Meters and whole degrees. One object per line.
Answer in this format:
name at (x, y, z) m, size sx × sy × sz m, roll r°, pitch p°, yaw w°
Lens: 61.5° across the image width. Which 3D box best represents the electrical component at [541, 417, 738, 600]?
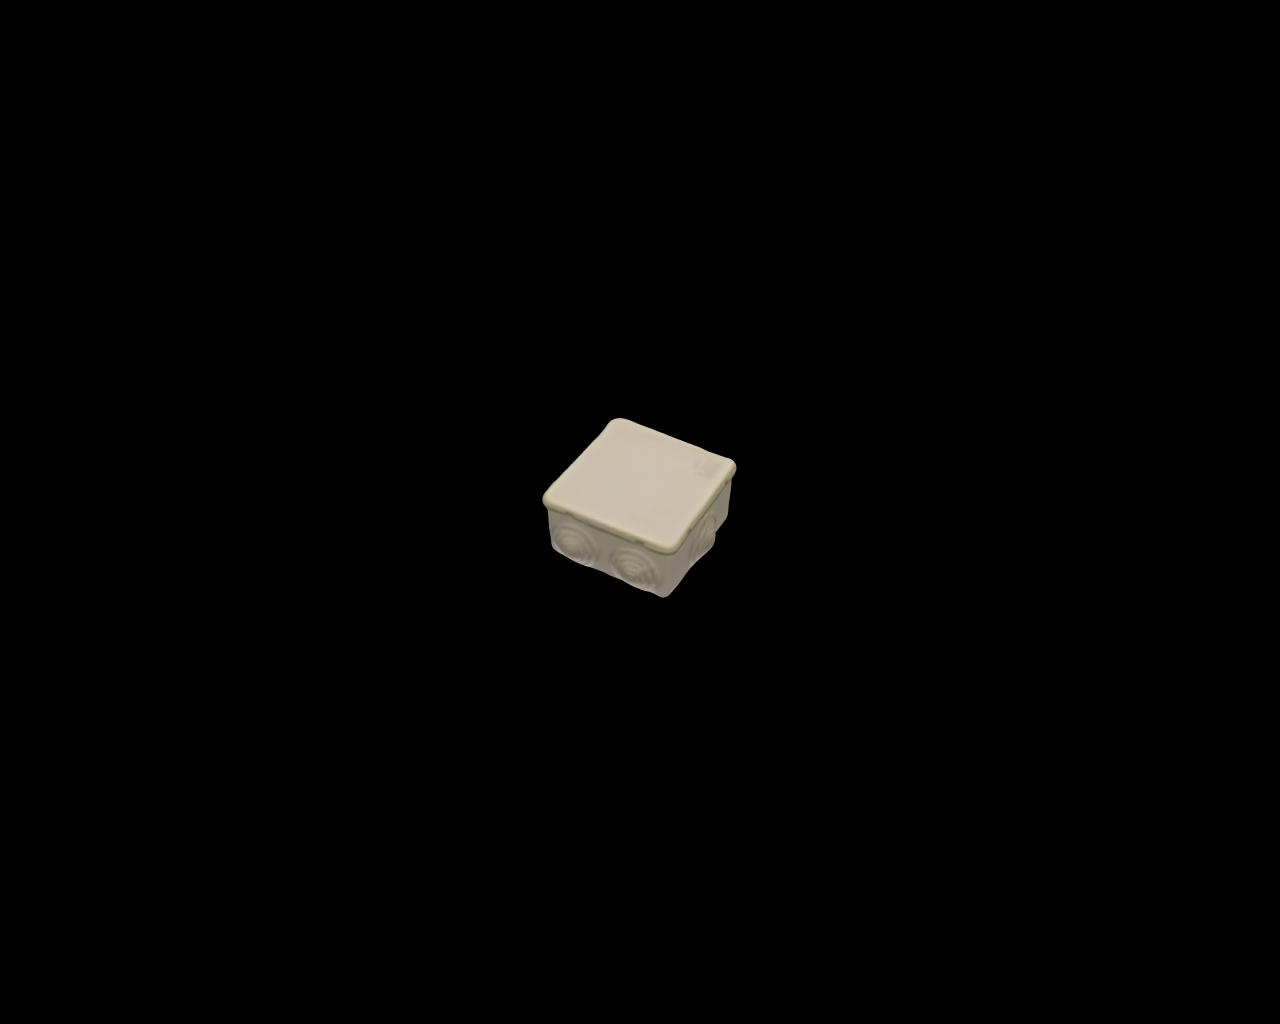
electrical component at (0.001, -0.003, 0.650) m, size 0.100 × 0.048 × 0.100 m, roll 22°, pitch 49°, yaw 21°
